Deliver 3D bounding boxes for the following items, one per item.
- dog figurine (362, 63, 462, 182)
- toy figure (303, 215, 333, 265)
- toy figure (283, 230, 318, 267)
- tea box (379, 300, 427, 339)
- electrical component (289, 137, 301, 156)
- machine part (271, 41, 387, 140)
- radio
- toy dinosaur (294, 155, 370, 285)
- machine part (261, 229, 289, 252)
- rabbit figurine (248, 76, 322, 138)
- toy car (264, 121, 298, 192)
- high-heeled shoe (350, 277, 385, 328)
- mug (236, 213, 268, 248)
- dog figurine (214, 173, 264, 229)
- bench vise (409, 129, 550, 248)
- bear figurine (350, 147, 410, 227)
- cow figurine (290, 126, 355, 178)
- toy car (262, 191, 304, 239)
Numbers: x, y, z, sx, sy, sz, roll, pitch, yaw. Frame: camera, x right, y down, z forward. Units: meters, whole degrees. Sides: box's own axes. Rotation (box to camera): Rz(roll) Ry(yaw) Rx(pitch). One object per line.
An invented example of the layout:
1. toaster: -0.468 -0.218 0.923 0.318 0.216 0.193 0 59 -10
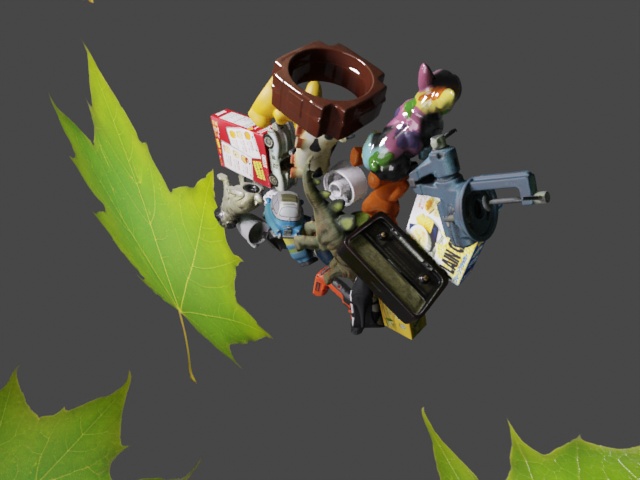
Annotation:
1. dog figurine: 0.176 -0.222 1.007 0.108 0.191 0.219 51 161 15
2. toy figure: -0.005 -0.004 1.501 0.154 0.064 0.058 59 179 -1
3. toy figure: -0.068 -0.008 1.544 0.082 0.089 0.180 -21 101 10
4. tea box: 0.206 0.160 1.364 0.098 0.068 0.169 24 141 43
5. electrical component: -0.030 -0.218 1.359 0.102 0.045 0.078 32 141 29
6. machine part: 0.016 -0.304 1.093 0.201 0.201 0.087 40 147 19
7. radio: 0.160 0.058 1.169 0.229 0.131 0.073 47 156 3
8. toy dinosaur: 0.043 -0.016 1.338 0.199 0.105 0.470 -13 133 30
9. machine part: -0.119 0.003 1.647 0.139 0.039 0.084 4 138 44
10. rabbit figurine: -0.057 -0.313 1.277 0.173 0.122 0.162 43 137 -9
11. toy car: -0.099 -0.218 1.413 0.056 0.073 0.201 26 137 32
12. high-heeled shoe: 0.125 0.161 1.429 0.086 0.248 0.145 -2 82 11
13. mug: -0.221 -0.035 1.718 0.107 0.081 0.109 38 143 40
14. dog figurine: -0.241 -0.095 1.622 0.173 0.121 0.190 48 138 41
15. bench vise: 0.284 -0.091 0.956 0.241 0.129 0.223 0 104 48
16. bear figurine: 0.128 -0.109 1.200 0.120 0.132 0.195 58 147 34
17. cow figurine: 0.003 -0.223 1.239 0.194 0.127 0.085 108 162 -49
18. toy car: -0.092 -0.075 1.417 0.162 0.109 0.102 -103 20 -53
